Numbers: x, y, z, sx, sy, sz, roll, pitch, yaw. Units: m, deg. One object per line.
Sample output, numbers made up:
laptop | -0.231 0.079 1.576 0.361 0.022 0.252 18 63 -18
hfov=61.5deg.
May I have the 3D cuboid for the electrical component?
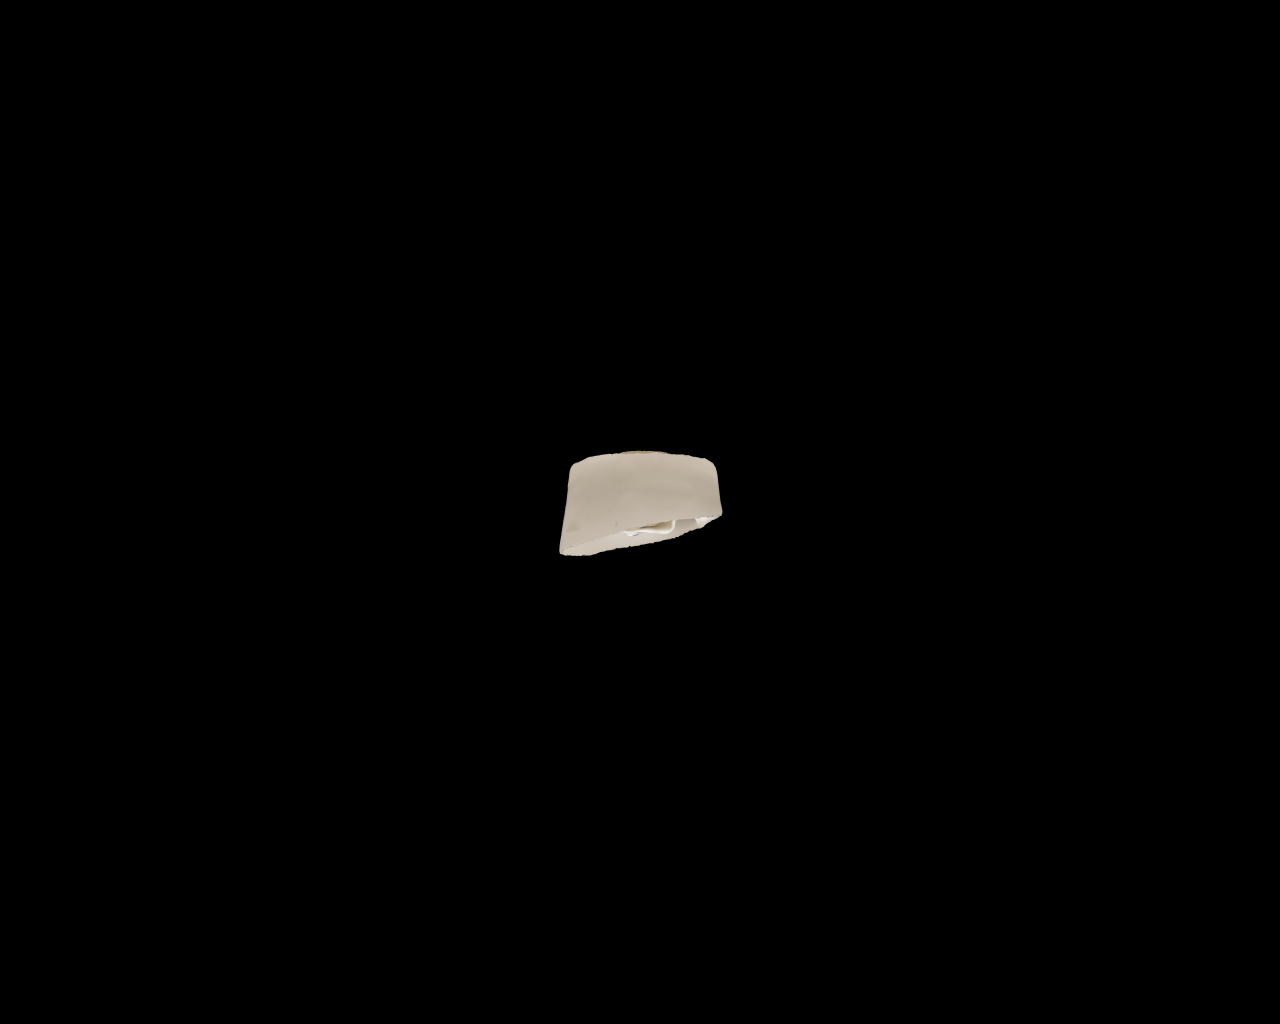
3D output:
electrical component | 0.001 -0.003 0.650 0.099 0.064 0.099 0 -11 0
